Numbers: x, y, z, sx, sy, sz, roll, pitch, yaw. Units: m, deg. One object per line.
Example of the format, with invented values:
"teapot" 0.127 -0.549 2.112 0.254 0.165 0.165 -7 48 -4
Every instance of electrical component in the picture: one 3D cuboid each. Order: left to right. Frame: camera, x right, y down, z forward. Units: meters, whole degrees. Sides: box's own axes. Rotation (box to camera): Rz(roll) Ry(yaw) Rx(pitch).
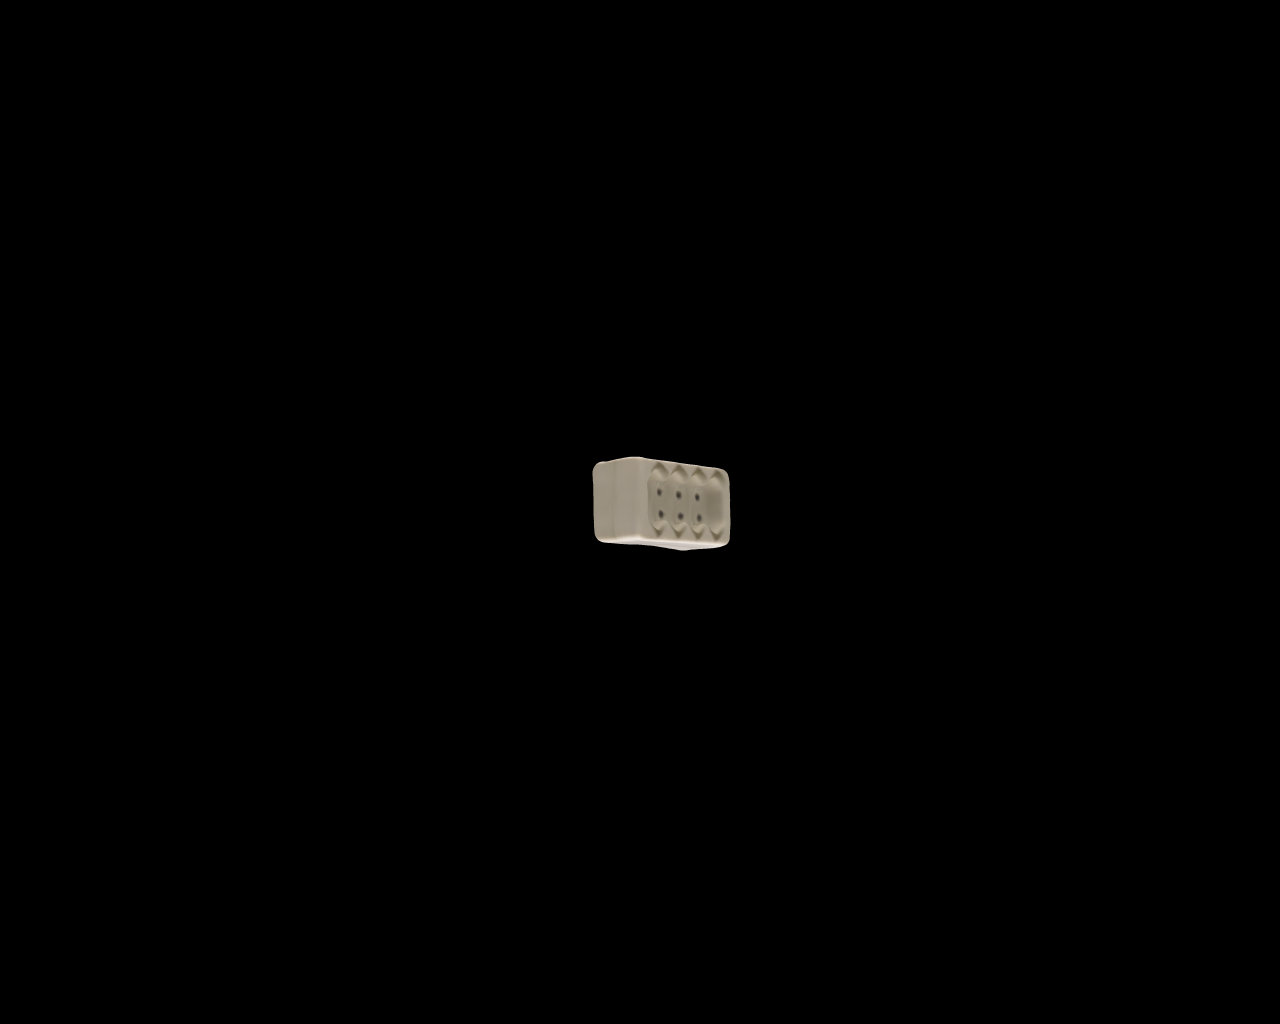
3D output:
"electrical component" 0.001 -0.003 0.650 0.075 0.047 0.083 -6 -9 43
